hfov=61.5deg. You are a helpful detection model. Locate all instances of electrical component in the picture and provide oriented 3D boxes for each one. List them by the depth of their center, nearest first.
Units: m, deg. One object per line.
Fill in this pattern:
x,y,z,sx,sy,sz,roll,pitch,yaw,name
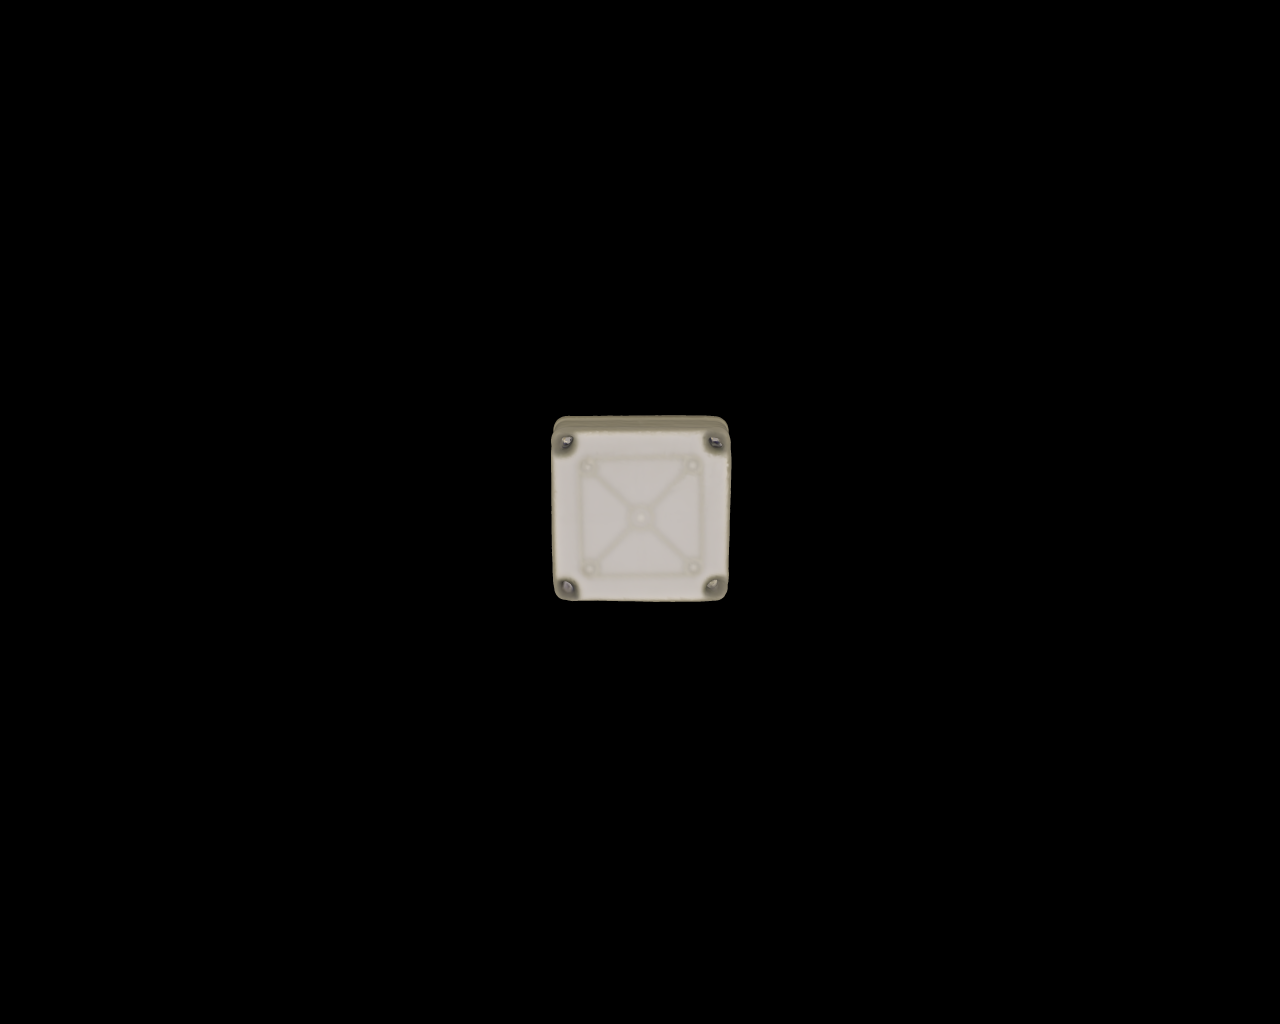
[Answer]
0.001,-0.003,0.650,0.109,0.108,0.056,0,13,0,electrical component
